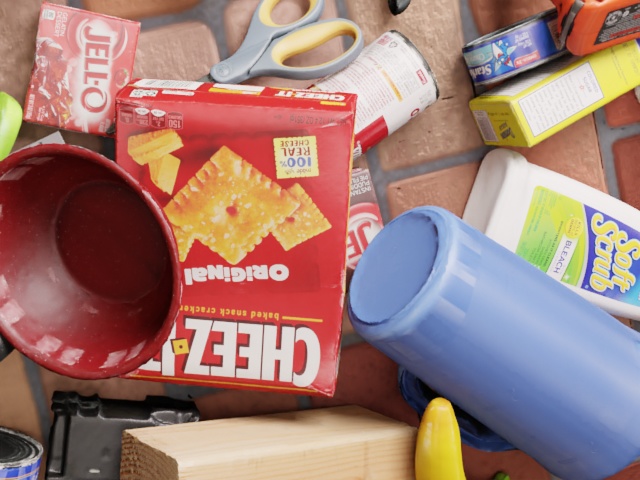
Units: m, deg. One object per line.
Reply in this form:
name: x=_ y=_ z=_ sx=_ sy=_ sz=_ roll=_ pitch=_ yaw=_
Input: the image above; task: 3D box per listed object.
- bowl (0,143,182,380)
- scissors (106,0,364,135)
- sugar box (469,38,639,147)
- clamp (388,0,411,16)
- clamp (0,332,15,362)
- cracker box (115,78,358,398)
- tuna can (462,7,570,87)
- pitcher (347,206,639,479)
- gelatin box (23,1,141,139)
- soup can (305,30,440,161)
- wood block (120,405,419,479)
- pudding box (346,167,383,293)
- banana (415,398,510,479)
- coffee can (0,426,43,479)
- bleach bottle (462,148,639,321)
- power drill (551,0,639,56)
bowl: x=-0.154 y=0.009 z=0.713 sx=0.162 sy=0.055 sz=0.162 roll=6 pitch=109 yaw=18
scissors: x=-0.069 y=-0.141 z=0.801 sx=0.201 sy=0.016 sz=0.096 roll=-14 pitch=63 yaw=-2
sugar box: x=0.212 y=-0.132 z=0.841 sx=0.176 sy=0.093 sz=0.048 roll=-27 pitch=102 yaw=-8
clamp: x=0.027 y=-0.268 z=0.814 sx=0.120 sy=0.039 sz=0.171 roll=11 pitch=88 yaw=-19
clamp: x=-0.267 y=0.097 z=0.741 sx=0.209 sy=0.165 sz=0.036 roll=-40 pitch=112 yaw=-16
cracker box: x=-0.061 y=-0.001 z=0.761 sx=0.164 sy=0.072 sz=0.214 roll=5 pitch=109 yaw=4
tuna can: x=0.155 y=-0.151 z=0.830 sx=0.086 sy=0.086 sz=0.034 roll=-24 pitch=99 yaw=-9
pitcher: x=0.131 y=0.082 z=0.804 sx=0.242 sy=0.145 sz=0.149 roll=33 pitch=85 yaw=-29
gelatin box: x=-0.176 y=-0.124 z=0.789 sx=0.073 sy=0.030 sz=0.089 roll=10 pitch=95 yaw=-14
soup can: x=0.032 y=-0.106 z=0.818 sx=0.102 sy=0.068 sz=0.068 roll=-36 pitch=102 yaw=-7
wood block: x=-0.035 y=0.183 z=0.785 sx=0.205 sy=0.090 sz=0.091 roll=0 pitch=95 yaw=-35
pudding box: x=-0.006 y=0.001 z=0.835 sx=0.113 sy=0.039 sz=0.090 roll=-18 pitch=102 yaw=-9
banana: x=0.103 y=0.184 z=0.825 sx=0.037 sy=0.197 sz=0.069 roll=10 pitch=67 yaw=27
coffee can: x=-0.263 y=0.212 z=0.769 sx=0.102 sy=0.103 sz=0.140 roll=11 pitch=93 yaw=-13
bleach bottle: x=0.242 y=0.009 z=0.879 sx=0.250 sy=0.068 sz=0.102 roll=16 pitch=96 yaw=-16
power drill: x=0.199 y=-0.234 z=0.803 sx=0.184 sy=0.057 sz=0.188 roll=-21 pitch=61 yaw=-15
